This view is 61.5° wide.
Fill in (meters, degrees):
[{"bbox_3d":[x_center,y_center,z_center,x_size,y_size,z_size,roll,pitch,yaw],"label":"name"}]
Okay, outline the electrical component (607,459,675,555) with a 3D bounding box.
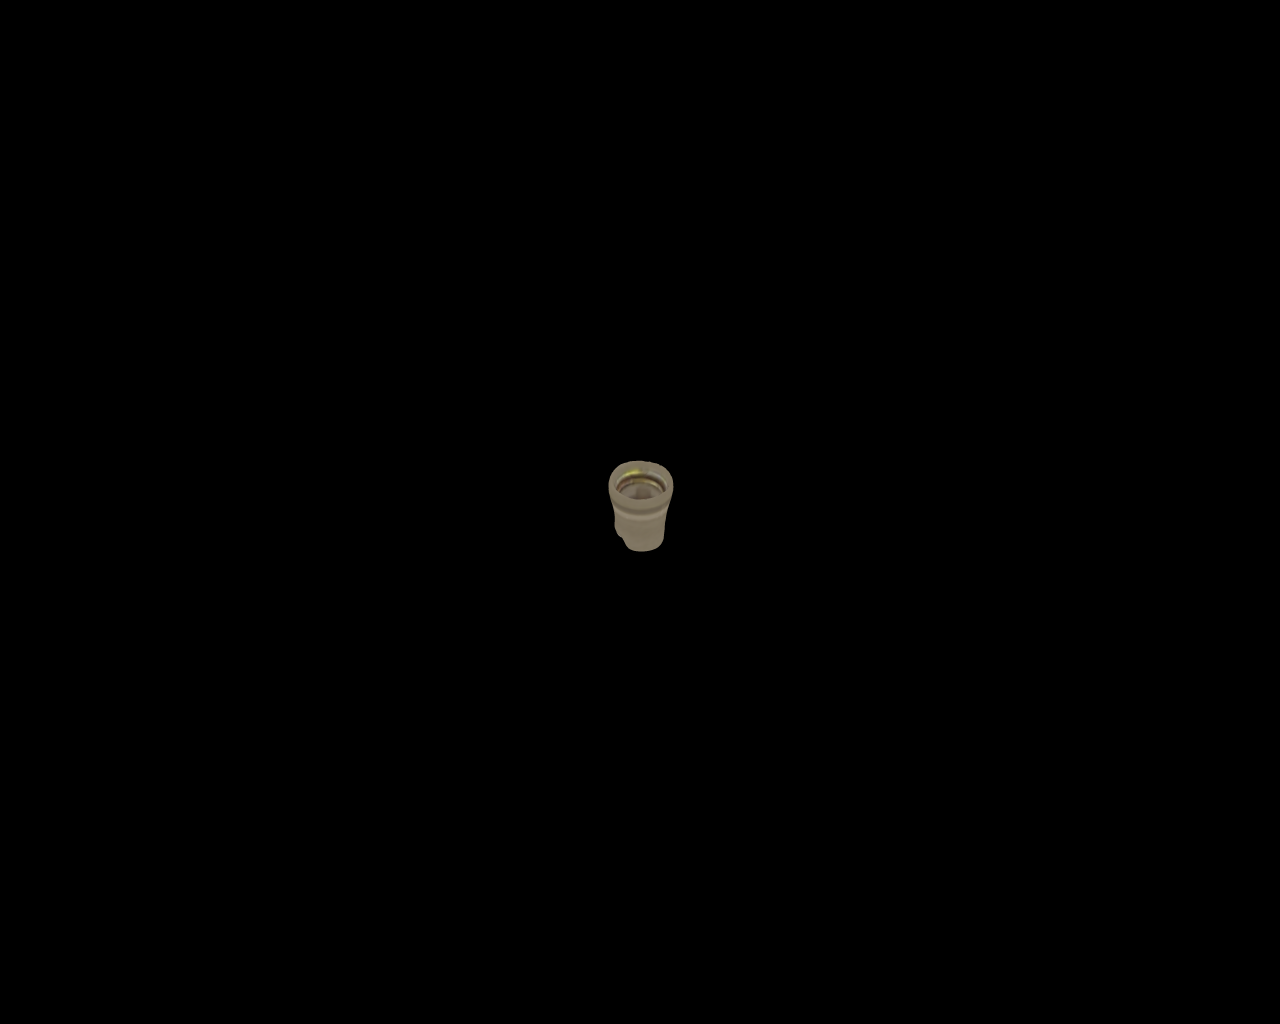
[{"bbox_3d":[0.001,-0.003,0.650,0.040,0.046,0.040,0,40,0],"label":"electrical component"}]
